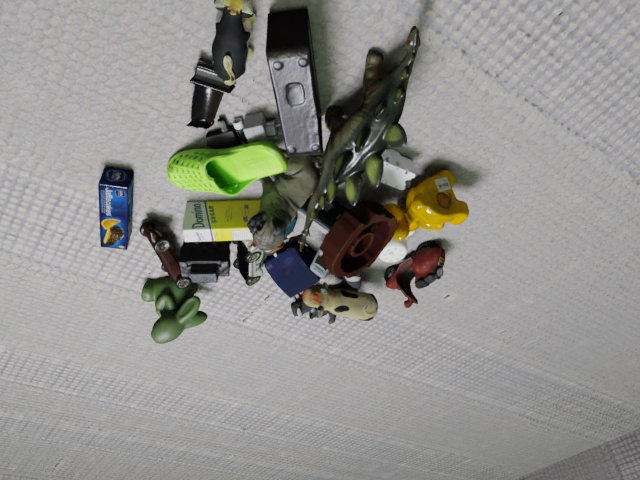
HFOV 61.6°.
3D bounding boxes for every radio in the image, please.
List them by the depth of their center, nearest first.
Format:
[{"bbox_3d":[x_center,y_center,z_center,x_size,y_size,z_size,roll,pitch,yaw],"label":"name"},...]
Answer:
[{"bbox_3d":[-0.040,-0.264,0.937,0.073,0.131,0.229,-7,137,4],"label":"radio"}]

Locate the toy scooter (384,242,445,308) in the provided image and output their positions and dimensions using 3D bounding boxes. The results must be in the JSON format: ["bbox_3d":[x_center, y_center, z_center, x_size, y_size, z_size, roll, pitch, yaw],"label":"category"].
[{"bbox_3d":[0.243,0.095,1.351,0.184,0.135,0.075,-36,127,28],"label":"toy scooter"}]

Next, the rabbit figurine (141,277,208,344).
[{"bbox_3d":[-0.372,0.190,1.375,0.159,0.170,0.121,-7,138,4],"label":"rabbit figurine"}]

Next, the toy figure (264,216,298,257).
[{"bbox_3d":[-0.106,-0.013,1.261,0.058,0.064,0.154,-2,140,-40],"label":"toy figure"}]

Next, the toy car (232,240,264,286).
[{"bbox_3d":[-0.170,0.042,1.283,0.056,0.074,0.201,-29,156,-23],"label":"toy car"}]

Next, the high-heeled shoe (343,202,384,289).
[{"bbox_3d":[0.112,0.015,1.282,0.145,0.086,0.248,-10,129,15],"label":"high-heeled shoe"}]

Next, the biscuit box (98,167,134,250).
[{"bbox_3d":[-0.445,-0.066,1.172,0.063,0.059,0.202,8,136,-13],"label":"biscuit box"}]

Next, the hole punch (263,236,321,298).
[{"bbox_3d":[-0.066,0.070,1.334,0.142,0.092,0.115,-31,127,31],"label":"hole punch"}]

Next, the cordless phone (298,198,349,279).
[{"bbox_3d":[-0.003,-0.004,1.225,0.147,0.089,0.184,36,134,9],"label":"cordless phone"}]

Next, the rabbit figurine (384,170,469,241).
[{"bbox_3d":[0.217,-0.056,1.184,0.162,0.122,0.173,-28,179,-26],"label":"rabbit figurine"}]

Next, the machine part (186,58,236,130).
[{"bbox_3d":[-0.206,-0.264,0.994,0.084,0.039,0.138,10,134,-23],"label":"machine part"}]

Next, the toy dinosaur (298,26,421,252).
[{"bbox_3d":[0.062,-0.173,0.997,0.105,0.199,0.471,17,132,-17],"label":"toy dinosaur"}]

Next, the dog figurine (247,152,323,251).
[{"bbox_3d":[-0.063,-0.078,1.096,0.121,0.191,0.172,32,125,-33],"label":"dog figurine"}]

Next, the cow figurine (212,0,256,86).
[{"bbox_3d":[-0.143,-0.342,0.870,0.068,0.098,0.167,9,137,-5],"label":"cow figurine"}]

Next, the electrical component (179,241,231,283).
[{"bbox_3d":[-0.265,0.039,1.248,0.115,0.134,0.058,-3,138,-5],"label":"electrical component"}]

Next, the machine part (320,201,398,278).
[{"bbox_3d":[0.077,0.000,1.100,0.179,0.056,0.179,-34,149,-24],"label":"machine part"}]

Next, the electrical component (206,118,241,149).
[{"bbox_3d":[-0.196,-0.200,1.075,0.063,0.021,0.093,-11,137,10],"label":"electrical component"}]

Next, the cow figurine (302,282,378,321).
[{"bbox_3d":[0.051,0.157,1.350,0.195,0.085,0.127,12,176,-3],"label":"cow figurine"}]

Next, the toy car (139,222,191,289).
[{"bbox_3d":[-0.362,0.034,1.271,0.053,0.089,0.201,-33,139,-19],"label":"toy car"}]

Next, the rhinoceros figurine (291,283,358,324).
[{"bbox_3d":[0.016,0.170,1.458,0.190,0.073,0.112,-17,137,12],"label":"rhinoceros figurine"}]
